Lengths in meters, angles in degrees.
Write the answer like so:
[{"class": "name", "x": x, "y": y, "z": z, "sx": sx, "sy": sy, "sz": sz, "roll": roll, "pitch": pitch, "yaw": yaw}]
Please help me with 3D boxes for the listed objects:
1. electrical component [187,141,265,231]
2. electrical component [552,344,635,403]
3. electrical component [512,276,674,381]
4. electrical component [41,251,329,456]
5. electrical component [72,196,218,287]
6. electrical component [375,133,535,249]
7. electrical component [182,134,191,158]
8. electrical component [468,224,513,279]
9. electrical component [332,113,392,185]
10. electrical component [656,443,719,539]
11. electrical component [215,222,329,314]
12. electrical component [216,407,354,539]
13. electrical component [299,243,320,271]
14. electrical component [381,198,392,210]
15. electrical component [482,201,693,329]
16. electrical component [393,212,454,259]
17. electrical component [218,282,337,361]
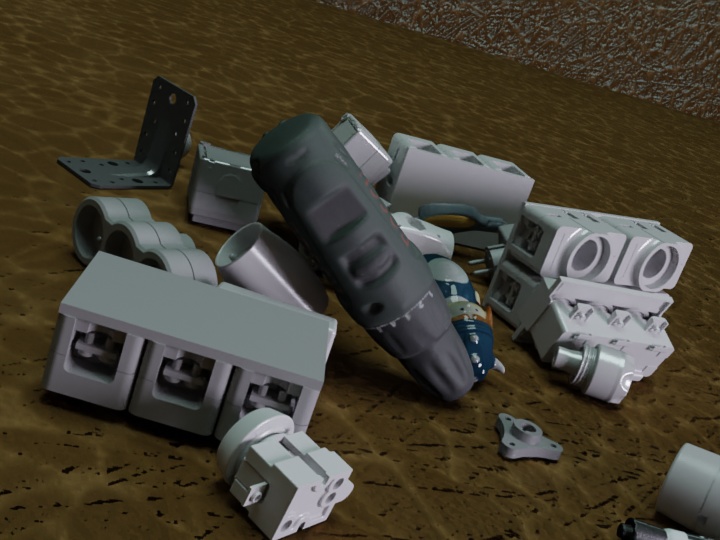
[{"class": "electrical component", "x": -0.123, "y": -0.076, "z": 0.981, "sx": 0.062, "sy": 0.061, "sz": 0.096, "roll": 12, "pitch": 13, "yaw": -13}, {"class": "electrical component", "x": 0.187, "y": 0.080, "z": 0.869, "sx": 0.062, "sy": 0.043, "sz": 0.043, "roll": 19, "pitch": 19, "yaw": 3}, {"class": "electrical component", "x": 0.205, "y": 0.052, "z": 0.927, "sx": 0.121, "sy": 0.078, "sz": 0.063, "roll": 10, "pitch": 43, "yaw": -26}, {"class": "electrical component", "x": -0.100, "y": 0.052, "z": 0.637, "sx": 0.150, "sy": 0.061, "sz": 0.089, "roll": 17, "pitch": 19, "yaw": -6}, {"class": "electrical component", "x": -0.143, "y": -0.009, "z": 0.777, "sx": 0.074, "sy": 0.052, "sz": 0.138, "roll": 0, "pitch": 27, "yaw": -45}, {"class": "electrical component", "x": 0.096, "y": -0.083, "z": 1.156, "sx": 0.150, "sy": 0.089, "sz": 0.061, "roll": 12, "pitch": 20, "yaw": -21}, {"class": "electrical component", "x": -0.194, "y": -0.123, "z": 1.068, "sx": 0.040, "sy": 0.040, "sz": 0.046, "roll": 21, "pitch": 25, "yaw": 5}, {"class": "electrical component", "x": 0.146, "y": -0.008, "z": 1.060, "sx": 0.077, "sy": 0.047, "sz": 0.065, "roll": -10, "pitch": 33, "yaw": -6}, {"class": "electrical component", "x": -0.020, "y": -0.104, "z": 1.121, "sx": 0.061, "sy": 0.096, "sz": 0.061, "roll": 42, "pitch": 9, "yaw": -26}, {"class": "electrical component", "x": 0.227, "y": 0.146, "z": 0.708, "sx": 0.047, "sy": 0.055, "sz": 0.055, "roll": 24, "pitch": 19, "yaw": 25}, {"class": "electrical component", "x": -0.074, "y": 0.008, "z": 0.786, "sx": 0.079, "sy": 0.043, "sz": 0.077, "roll": -3, "pitch": -44, "yaw": 51}, {"class": "electrical component", "x": -0.043, "y": 0.106, "z": 0.571, "sx": 0.055, "sy": 0.048, "sz": 0.066, "roll": 39, "pitch": 26, "yaw": 29}, {"class": "electrical component", "x": -0.020, "y": -0.017, "z": 0.941, "sx": 0.065, "sy": 0.044, "sz": 0.044, "roll": -4, "pitch": 29, "yaw": -39}, {"class": "electrical component", "x": -0.007, "y": -0.060, "z": 1.065, "sx": 0.055, "sy": 0.048, "sz": 0.066, "roll": 33, "pitch": 22, "yaw": 15}, {"class": "electrical component", "x": 0.219, "y": 0.005, "z": 1.008, "sx": 0.186, "sy": 0.105, "sz": 0.060, "roll": 5, "pitch": 24, "yaw": -36}, {"class": "electrical component", "x": 0.042, "y": -0.032, "z": 1.034, "sx": 0.077, "sy": 0.043, "sz": 0.079, "roll": 14, "pitch": 19, "yaw": -17}, {"class": "electrical component", "x": -0.061, "y": 0.042, "z": 0.727, "sx": 0.083, "sy": 0.047, "sz": 0.075, "roll": 19, "pitch": 8, "yaw": -3}]
